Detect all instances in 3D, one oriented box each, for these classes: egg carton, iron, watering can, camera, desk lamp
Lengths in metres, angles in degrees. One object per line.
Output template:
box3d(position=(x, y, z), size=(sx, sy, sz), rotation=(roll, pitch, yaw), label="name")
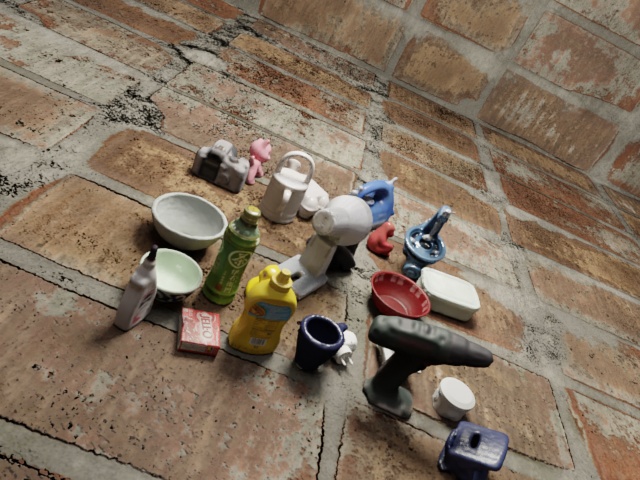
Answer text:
box3d(position=(-0.045, -0.125, 1.602), size=(0.107, 0.069, 0.150), rotation=(-13, 49, -48), label="egg carton")
box3d(position=(0.128, -0.114, 1.650), size=(0.118, 0.141, 0.259), rotation=(43, 34, 25), label="iron")
box3d(position=(-0.082, -0.151, 1.491), size=(0.101, 0.194, 0.172), rotation=(8, 36, -29), label="watering can")
box3d(position=(-0.252, -0.218, 1.549), size=(0.143, 0.100, 0.137), rotation=(25, 31, -4), label="camera")
box3d(position=(0.012, 0.005, 1.313), size=(0.117, 0.213, 0.204), rotation=(37, 32, 16), label="desk lamp")

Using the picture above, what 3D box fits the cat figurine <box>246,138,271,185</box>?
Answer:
box3d(position=(-0.179, -0.234, 1.614), size=(0.067, 0.117, 0.128), rotation=(27, 31, 0), label="cat figurine")

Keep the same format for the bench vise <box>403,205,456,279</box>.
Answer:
box3d(position=(0.289, -0.024, 1.565), size=(0.122, 0.219, 0.207), rotation=(18, 32, -15), label="bench vise")

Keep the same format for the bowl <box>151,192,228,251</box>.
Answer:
box3d(position=(-0.293, -0.028, 1.261), size=(0.168, 0.074, 0.167), rotation=(20, 32, -13), label="bowl")

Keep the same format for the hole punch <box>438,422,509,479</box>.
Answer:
box3d(position=(0.286, 0.392, 1.068), size=(0.101, 0.091, 0.109), rotation=(34, 31, 12), label="hole punch")

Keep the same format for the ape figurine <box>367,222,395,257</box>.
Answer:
box3d(position=(0.177, -0.009, 1.580), size=(0.076, 0.092, 0.077), rotation=(20, 32, -13), label="ape figurine")

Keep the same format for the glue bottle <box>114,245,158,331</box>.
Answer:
box3d(position=(-0.309, 0.077, 0.996), size=(0.037, 0.173, 0.078), rotation=(29, 31, 4), label="glue bottle")

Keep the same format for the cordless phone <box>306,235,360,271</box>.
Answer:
box3d(position=(0.056, -0.029, 1.426), size=(0.094, 0.185, 0.147), rotation=(-4, 43, -41), label="cordless phone")

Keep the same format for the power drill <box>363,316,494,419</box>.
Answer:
box3d(position=(0.183, 0.241, 1.098), size=(0.229, 0.208, 0.075), rotation=(25, 31, -4), label="power drill")

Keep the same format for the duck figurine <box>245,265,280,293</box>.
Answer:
box3d(position=(-0.109, 0.089, 1.217), size=(0.077, 0.086, 0.104), rotation=(26, 31, -2), label="duck figurine")

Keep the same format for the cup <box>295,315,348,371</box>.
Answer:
box3d(position=(-0.002, 0.205, 1.120), size=(0.118, 0.095, 0.091), rotation=(-11, 47, -46), label="cup")
